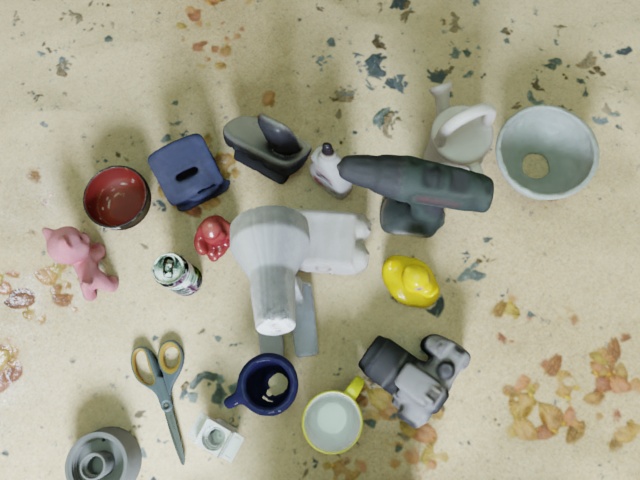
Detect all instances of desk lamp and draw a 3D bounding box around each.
[{"bbox_3d":[-0.062,0.072,0.866,0.118,0.213,0.203,-8,75,2],"label":"desk lamp"}]

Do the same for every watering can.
[{"bbox_3d":[0.221,-0.170,0.920,0.101,0.194,0.172,-41,77,-7],"label":"watering can"}]

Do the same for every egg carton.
[{"bbox_3d":[0.009,0.003,0.953,0.150,0.069,0.107,3,76,5],"label":"egg carton"}]

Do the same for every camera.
[{"bbox_3d":[0.139,0.195,0.880,0.136,0.101,0.143,35,80,11],"label":"camera"}]

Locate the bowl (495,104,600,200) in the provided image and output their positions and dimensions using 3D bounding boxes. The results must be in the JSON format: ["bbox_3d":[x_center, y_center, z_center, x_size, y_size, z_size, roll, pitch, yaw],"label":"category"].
[{"bbox_3d":[0.372,-0.137,0.963,0.167,0.075,0.167,-1,76,4],"label":"bowl"}]

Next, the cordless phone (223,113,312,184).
[{"bbox_3d":[-0.095,-0.179,0.947,0.147,0.185,0.094,24,79,10],"label":"cordless phone"}]

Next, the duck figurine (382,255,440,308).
[{"bbox_3d":[0.148,0.061,0.921,0.104,0.086,0.077,38,81,12],"label":"duck figurine"}]

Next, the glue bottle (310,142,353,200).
[{"bbox_3d":[0.015,-0.121,0.931,0.078,0.173,0.037,35,80,12],"label":"glue bottle"}]

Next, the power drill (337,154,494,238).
[{"bbox_3d":[0.143,-0.068,0.891,0.229,0.208,0.075,6,76,5],"label":"power drill"}]

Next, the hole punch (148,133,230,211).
[{"bbox_3d":[-0.225,-0.116,0.988,0.108,0.091,0.101,-27,75,-3],"label":"hole punch"}]

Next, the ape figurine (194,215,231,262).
[{"bbox_3d":[-0.177,-0.011,0.957,0.077,0.092,0.076,-5,75,3],"label":"ape figurine"}]

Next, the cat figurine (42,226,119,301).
[{"bbox_3d":[-0.402,0.031,0.948,0.067,0.118,0.127,-29,76,-4],"label":"cat figurine"}]

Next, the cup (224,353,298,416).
[{"bbox_3d":[-0.086,0.231,0.888,0.118,0.095,0.091,-26,75,-3],"label":"cup"}]
